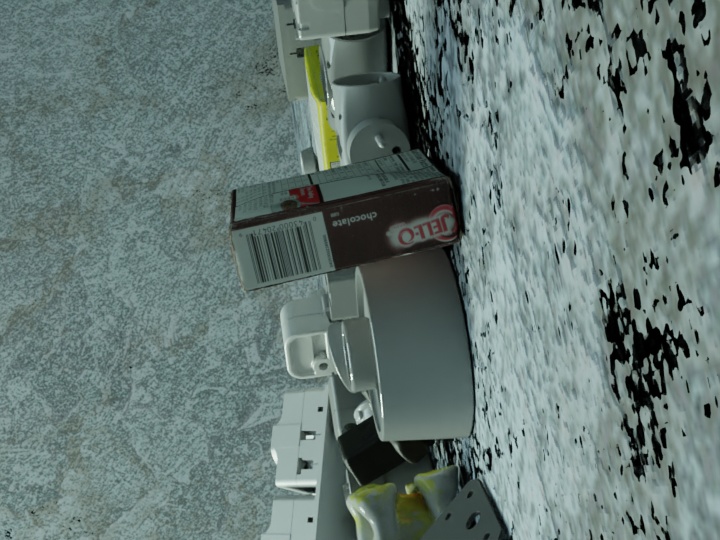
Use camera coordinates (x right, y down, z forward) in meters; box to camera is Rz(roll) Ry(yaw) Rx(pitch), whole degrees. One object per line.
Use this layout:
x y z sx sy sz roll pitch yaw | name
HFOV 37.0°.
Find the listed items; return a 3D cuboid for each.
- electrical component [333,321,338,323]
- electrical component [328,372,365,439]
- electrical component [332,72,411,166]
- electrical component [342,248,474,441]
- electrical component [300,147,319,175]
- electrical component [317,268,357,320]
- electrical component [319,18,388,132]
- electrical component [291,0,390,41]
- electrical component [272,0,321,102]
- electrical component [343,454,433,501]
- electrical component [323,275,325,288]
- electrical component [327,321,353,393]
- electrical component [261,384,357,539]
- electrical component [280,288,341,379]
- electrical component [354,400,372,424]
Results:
-0.007 0.062 1.057 0.059 0.054 0.095 -110 13 -71 | electrical component
0.007 0.119 0.921 0.096 0.062 0.061 103 159 -78 | electrical component
0.010 -0.076 0.660 0.079 0.043 0.077 -108 11 -69 | electrical component
0.022 0.044 0.600 0.108 0.060 0.108 172 90 -86 | electrical component
-0.028 -0.097 1.037 0.048 0.055 0.066 -102 6 -46 | electrical component
-0.003 -0.018 0.799 0.121 0.063 0.078 -103 7 -51 | electrical component
-0.006 -0.145 0.735 0.079 0.044 0.077 -102 6 -45 | electrical component
-0.018 -0.197 0.687 0.096 0.061 0.061 -103 7 -50 | electrical component
-0.047 -0.226 1.018 0.150 0.062 0.089 -106 10 -63 | electrical component
0.021 0.158 0.787 0.044 0.065 0.044 172 90 -86 | electrical component
0.000 0.000 0.913 0.075 0.047 0.083 -121 21 -50 | electrical component
0.008 0.060 0.816 0.055 0.047 0.055 -21 -90 -78 | electrical component
-0.030 0.210 0.984 0.105 0.060 0.186 29 -121 -50 | electrical component
-0.022 0.054 0.963 0.059 0.095 0.053 -103 7 -53 | electrical component
0.025 0.129 0.838 0.048 0.048 0.062 90 165 -59 | electrical component
